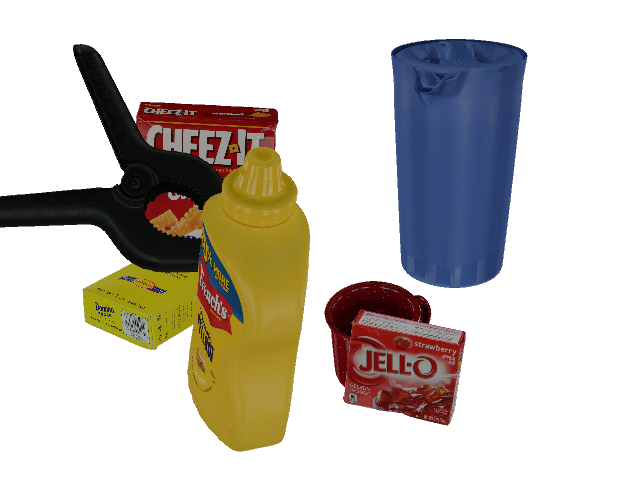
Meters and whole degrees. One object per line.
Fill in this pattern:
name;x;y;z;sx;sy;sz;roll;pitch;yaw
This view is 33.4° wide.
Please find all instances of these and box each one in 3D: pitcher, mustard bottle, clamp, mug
pitcher;0.144;-0.083;1.103;0.149;0.243;0.145;-8;24;-15
mustard bottle;-0.042;0.028;0.622;0.058;0.192;0.096;-7;42;-20
clamp;-0.138;-0.047;0.792;0.210;0.164;0.036;23;-19;0
mug;0.062;0.095;1.064;0.117;0.081;0.093;-27;42;-27

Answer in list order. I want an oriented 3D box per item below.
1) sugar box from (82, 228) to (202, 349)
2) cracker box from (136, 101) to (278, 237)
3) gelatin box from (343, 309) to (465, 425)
sugar box;-0.146;0.045;1.089;0.093;0.048;0.175;19;34;29
cracker box;-0.137;-0.050;1.270;0.164;0.214;0.072;2;21;-5
gelatin box;0.066;0.101;0.847;0.089;0.073;0.030;11;23;13
